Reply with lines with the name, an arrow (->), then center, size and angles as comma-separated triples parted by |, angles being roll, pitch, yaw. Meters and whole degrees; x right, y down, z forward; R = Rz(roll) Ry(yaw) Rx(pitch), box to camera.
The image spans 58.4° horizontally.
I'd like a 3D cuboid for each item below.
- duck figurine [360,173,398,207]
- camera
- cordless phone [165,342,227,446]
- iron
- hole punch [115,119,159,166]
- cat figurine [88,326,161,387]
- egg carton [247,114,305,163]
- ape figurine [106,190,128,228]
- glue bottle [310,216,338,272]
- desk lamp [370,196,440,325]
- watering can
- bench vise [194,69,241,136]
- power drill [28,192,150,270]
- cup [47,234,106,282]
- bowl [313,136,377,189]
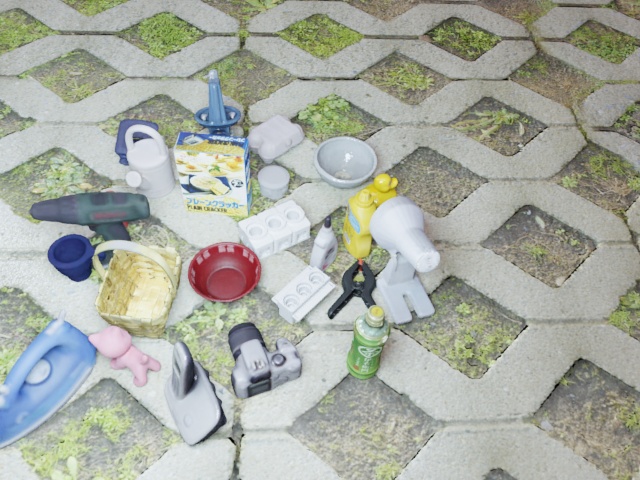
duck figurine -> 0.150, -0.131, 1.455 | 0.105, 0.086, 0.077 | -11, 55, -12
camera -> -0.122, 0.227, 1.154 | 0.143, 0.101, 0.136 | -17, 56, -16
cordless phone -> -0.236, 0.279, 1.053 | 0.094, 0.185, 0.147 | -25, 59, -21
iron -> -0.535, 0.254, 1.074 | 0.118, 0.141, 0.258 | 21, 54, 12
hole punch -> -0.472, -0.252, 1.492 | 0.108, 0.091, 0.101 | 5, 53, -1
cat figurine -> -0.385, 0.217, 1.129 | 0.127, 0.118, 0.067 | 26, 55, 15
egg carton -> -0.120, -0.275, 1.552 | 0.107, 0.069, 0.150 | 38, 59, 22
ape figurine -> -0.491, -0.079, 1.360 | 0.076, 0.092, 0.078 | 22, 54, 12
glue bottle -> 0.012, 0.005, 1.287 | 0.037, 0.173, 0.078 | 30, 57, 17
desk lamp -> 0.190, 0.041, 1.249 | 0.118, 0.213, 0.203 | -15, 56, -15
watering can -> -0.415, -0.194, 1.388 | 0.101, 0.194, 0.172 | -7, 54, -9
bench vise -> -0.251, -0.311, 1.474 | 0.122, 0.220, 0.207 | -21, 57, -19
power drill -> -0.481, -0.026, 1.247 | 0.230, 0.208, 0.075 | -14, 55, -14
cup -> -0.524, 0.048, 1.259 | 0.118, 0.095, 0.091 | 1, 53, -4
bowl -> 0.064, -0.190, 1.499 | 0.167, 0.075, 0.167 | 2, 53, -3
